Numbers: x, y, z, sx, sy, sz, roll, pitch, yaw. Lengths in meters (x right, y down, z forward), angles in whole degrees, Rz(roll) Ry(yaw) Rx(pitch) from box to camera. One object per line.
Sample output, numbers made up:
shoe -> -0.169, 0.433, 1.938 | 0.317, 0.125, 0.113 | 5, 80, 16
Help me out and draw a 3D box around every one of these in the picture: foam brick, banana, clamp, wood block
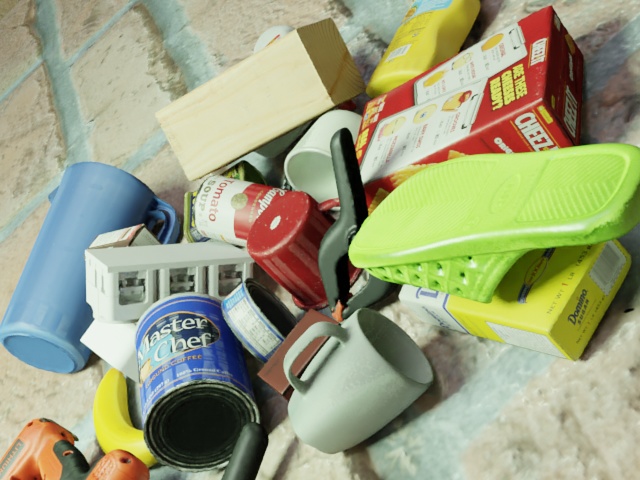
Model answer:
foam brick -> -0.004, 0.108, 0.916 | 0.078, 0.051, 0.053 | -51, 29, -8
banana -> -0.195, 0.186, 1.078 | 0.069, 0.037, 0.198 | -40, 29, -16
clamp -> 0.036, -0.011, 0.930 | 0.039, 0.120, 0.172 | -20, -37, -56
wood block -> -0.066, -0.151, 1.167 | 0.206, 0.090, 0.090 | -24, 6, 32
clamp -> -0.105, 0.266, 0.865 | 0.165, 0.036, 0.210 | -38, 33, 30

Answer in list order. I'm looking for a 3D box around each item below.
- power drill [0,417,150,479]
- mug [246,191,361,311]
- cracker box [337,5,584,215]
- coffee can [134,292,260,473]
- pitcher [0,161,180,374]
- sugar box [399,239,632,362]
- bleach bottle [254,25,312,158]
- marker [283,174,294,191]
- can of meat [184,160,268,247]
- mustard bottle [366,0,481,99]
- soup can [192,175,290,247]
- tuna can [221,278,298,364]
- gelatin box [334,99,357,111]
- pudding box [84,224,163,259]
power drill -> -0.254, 0.258, 1.000 | 0.188, 0.057, 0.184 | 19, 69, 52
mug -> -0.007, 0.001, 1.016 | 0.117, 0.081, 0.093 | -33, 33, 22
cracker box -> 0.130, -0.102, 0.971 | 0.214, 0.072, 0.164 | -25, 30, 32
coffee can -> -0.115, 0.128, 0.979 | 0.103, 0.102, 0.140 | -39, 31, 11
pitcher -> -0.282, 0.036, 1.290 | 0.149, 0.145, 0.242 | -29, 36, 49
sugar box -> 0.145, 0.031, 0.828 | 0.177, 0.048, 0.093 | 11, 62, 54
bleach bottle -> -0.057, -0.205, 1.348 | 0.103, 0.068, 0.251 | -43, 26, 20
marker -> -0.033, -0.052, 1.175 | 0.020, 0.020, 0.121 | -28, 35, 28
can of meat -> -0.103, -0.034, 1.205 | 0.084, 0.057, 0.102 | -31, 34, 18
mustard bottle -> 0.123, -0.228, 1.152 | 0.096, 0.058, 0.191 | -13, 43, 52
soup can -> -0.072, -0.026, 1.104 | 0.102, 0.068, 0.068 | 13, 60, 24
tuna can -> -0.050, 0.077, 0.976 | 0.034, 0.086, 0.086 | -42, 30, 10
gelatin box -> 0.003, -0.188, 1.240 | 0.030, 0.073, 0.089 | -37, 32, 14
pudding box -> -0.192, 0.038, 1.173 | 0.090, 0.113, 0.039 | -12, 40, 44
